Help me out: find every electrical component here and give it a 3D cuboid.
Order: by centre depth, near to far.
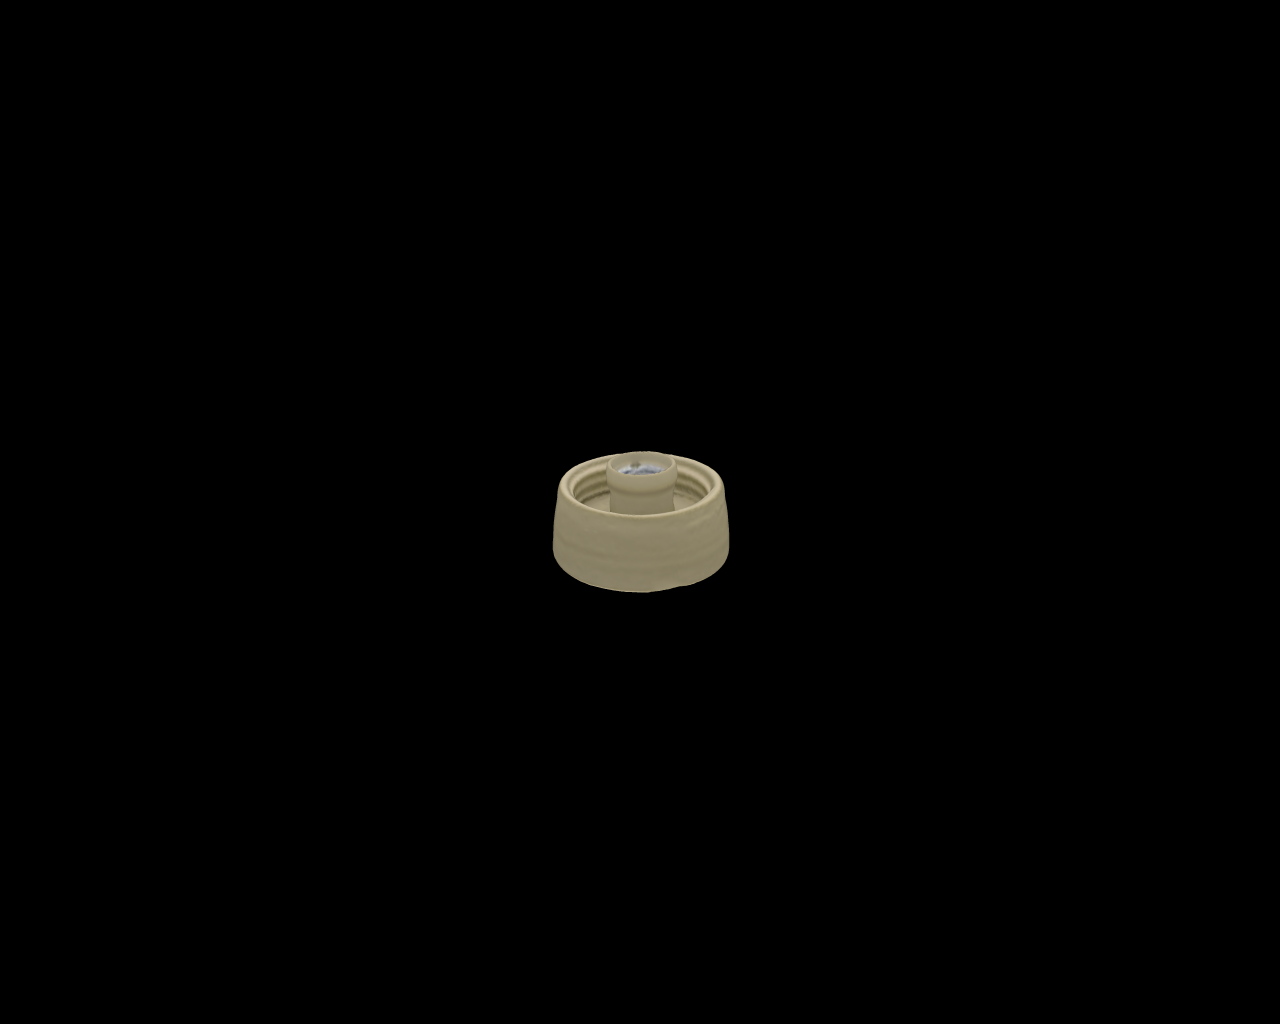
[{"bbox_3d":[0.001,-0.003,0.650,0.108,0.060,0.108,0,24,0],"label":"electrical component"}]
